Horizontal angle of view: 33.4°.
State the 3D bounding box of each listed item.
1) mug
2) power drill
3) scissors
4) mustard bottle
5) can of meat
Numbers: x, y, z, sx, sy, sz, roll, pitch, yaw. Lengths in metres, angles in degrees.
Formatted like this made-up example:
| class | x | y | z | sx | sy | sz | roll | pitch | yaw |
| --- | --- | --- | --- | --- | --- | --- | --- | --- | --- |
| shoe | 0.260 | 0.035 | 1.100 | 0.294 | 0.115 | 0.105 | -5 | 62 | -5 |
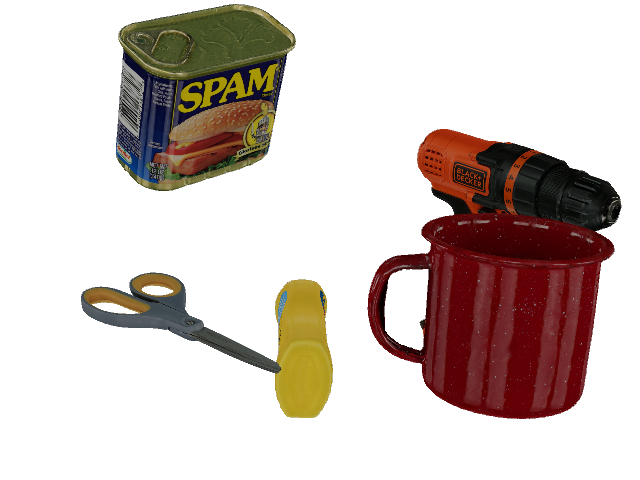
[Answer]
| class | x | y | z | sx | sy | sz | roll | pitch | yaw |
| --- | --- | --- | --- | --- | --- | --- | --- | --- | --- |
| mug | 0.081 | 0.036 | 0.530 | 0.117 | 0.081 | 0.093 | 2 | 15 | -4 |
| power drill | 0.150 | 0.014 | 0.858 | 0.057 | 0.188 | 0.185 | -14 | 27 | -38 |
| scissors | -0.103 | 0.063 | 0.878 | 0.202 | 0.016 | 0.096 | 12 | 26 | 22 |
| mustard bottle | -0.020 | 0.097 | 1.136 | 0.058 | 0.096 | 0.191 | 1 | 27 | -3 |
| can of meat | -0.071 | -0.084 | 0.633 | 0.101 | 0.084 | 0.057 | -20 | 49 | -36 |
